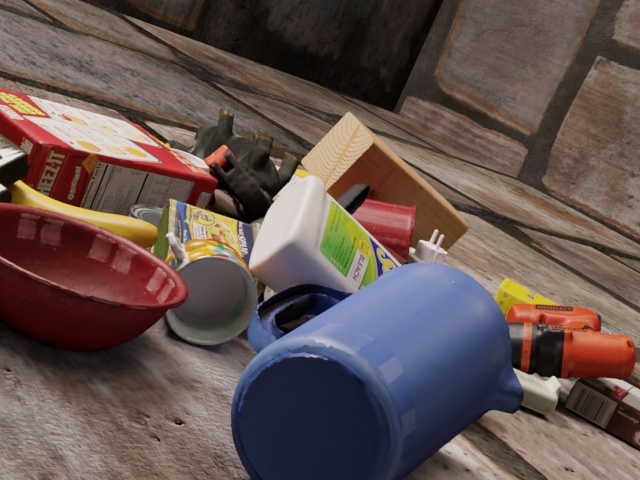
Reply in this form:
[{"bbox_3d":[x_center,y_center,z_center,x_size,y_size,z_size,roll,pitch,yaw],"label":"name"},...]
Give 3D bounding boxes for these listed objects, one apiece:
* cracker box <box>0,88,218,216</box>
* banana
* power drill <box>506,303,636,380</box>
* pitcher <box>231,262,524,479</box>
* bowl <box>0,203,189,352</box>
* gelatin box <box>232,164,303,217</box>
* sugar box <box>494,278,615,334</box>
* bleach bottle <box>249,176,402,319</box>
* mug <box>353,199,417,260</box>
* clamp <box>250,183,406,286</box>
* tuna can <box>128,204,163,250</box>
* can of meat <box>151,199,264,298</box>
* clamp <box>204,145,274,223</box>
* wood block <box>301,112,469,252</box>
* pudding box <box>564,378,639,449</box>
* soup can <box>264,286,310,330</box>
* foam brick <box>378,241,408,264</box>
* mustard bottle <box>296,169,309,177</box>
[{"bbox_3d":[-0.235,-0.078,1.058,0.213,0.072,0.164,10,19,-47],"label":"cracker box"},{"bbox_3d":[-0.230,-0.032,0.890,0.198,0.069,0.037,32,-16,14],"label":"banana"},{"bbox_3d":[0.233,0.107,1.136,0.184,0.057,0.187,6,6,11],"label":"power drill"},{"bbox_3d":[0.029,0.091,0.718,0.242,0.149,0.145,-15,85,-67],"label":"pitcher"},{"bbox_3d":[-0.175,0.032,0.734,0.162,0.055,0.162,23,12,-5],"label":"bowl"},{"bbox_3d":[-0.047,-0.045,1.258,0.089,0.073,0.030,28,-28,37],"label":"gelatin box"},{"bbox_3d":[0.299,0.109,1.335,0.176,0.048,0.093,25,12,11],"label":"sugar box"},{"bbox_3d":[0.057,0.061,0.904,0.250,0.068,0.102,40,38,-19],"label":"bleach bottle"},{"bbox_3d":[0.068,-0.011,1.268,0.081,0.093,0.117,11,36,3],"label":"mug"},{"bbox_3d":[-0.007,0.001,1.052,0.209,0.036,0.165,-4,39,-19],"label":"clamp"},{"bbox_3d":[-0.141,0.000,0.990,0.086,0.034,0.086,23,12,-5],"label":"tuna can"},{"bbox_3d":[-0.097,0.017,0.904,0.083,0.057,0.102,18,31,-18],"label":"can of meat"},{"bbox_3d":[-0.059,-0.026,1.119,0.120,0.039,0.171,35,-12,45],"label":"clamp"},{"bbox_3d":[0.086,-0.058,1.373,0.205,0.091,0.090,38,11,-36],"label":"wood block"},{"bbox_3d":[0.317,0.177,1.096,0.114,0.039,0.089,31,14,23],"label":"pudding box"},{"bbox_3d":[0.009,0.055,0.960,0.102,0.068,0.069,17,14,-28],"label":"soup can"},{"bbox_3d":[0.042,0.035,1.108,0.053,0.051,0.078,36,28,32],"label":"foam brick"},{"bbox_3d":[-0.011,-0.037,1.338,0.096,0.058,0.191,32,11,-10],"label":"mustard bottle"}]
